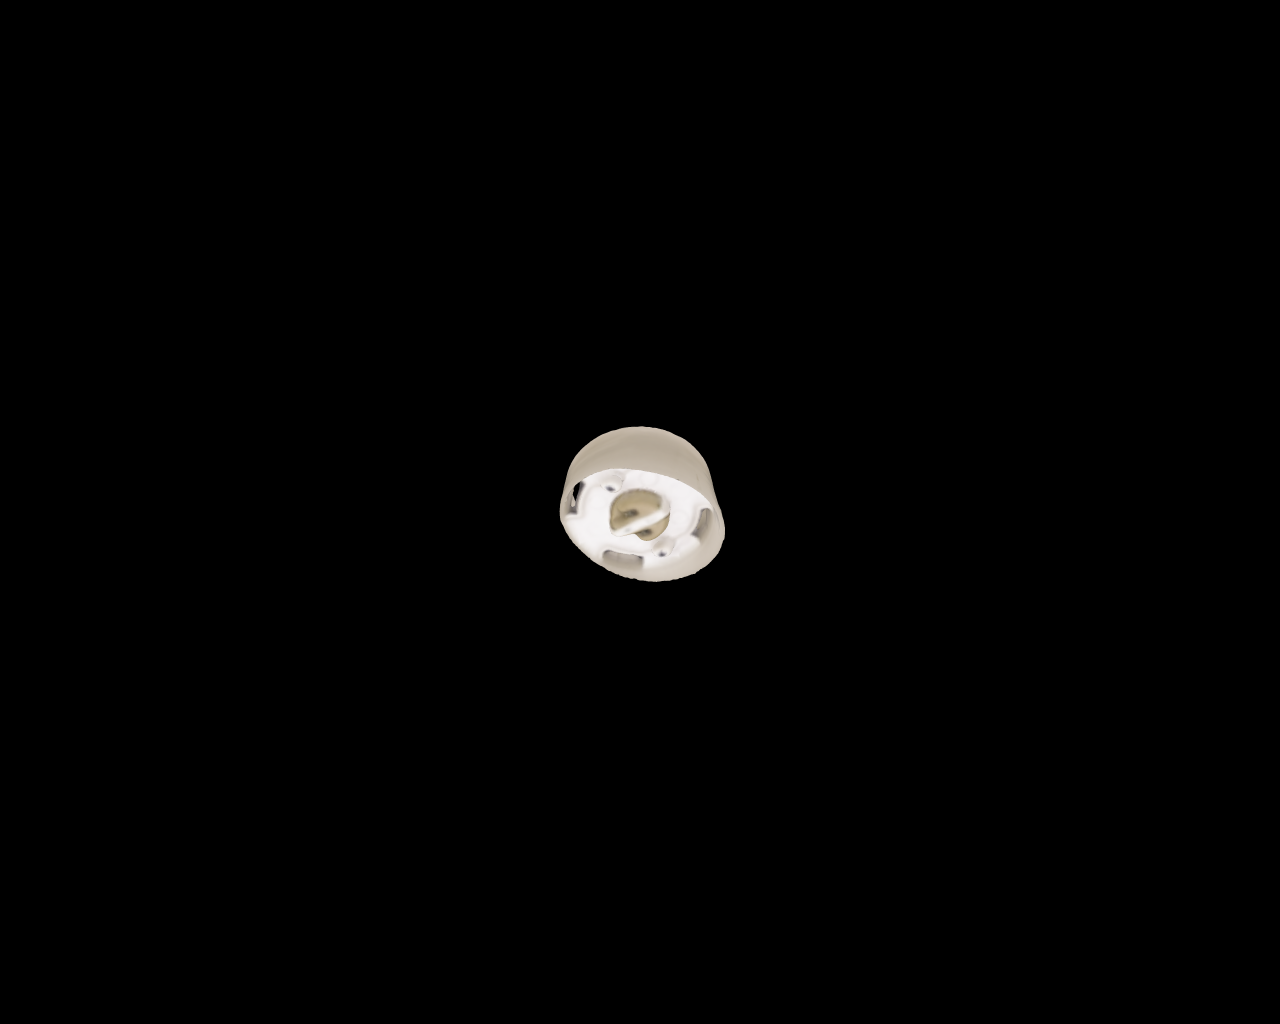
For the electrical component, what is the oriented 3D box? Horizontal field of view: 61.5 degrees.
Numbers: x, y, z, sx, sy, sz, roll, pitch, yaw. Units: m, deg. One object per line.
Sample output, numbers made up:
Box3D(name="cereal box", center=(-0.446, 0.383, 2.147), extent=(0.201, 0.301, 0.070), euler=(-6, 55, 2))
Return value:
Box3D(name="electrical component", center=(0.001, -0.003, 0.650), extent=(0.099, 0.099, 0.064), euler=(0, 40, 0))
